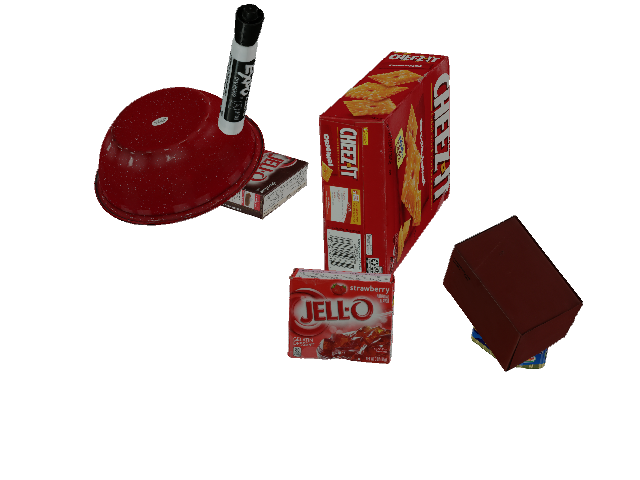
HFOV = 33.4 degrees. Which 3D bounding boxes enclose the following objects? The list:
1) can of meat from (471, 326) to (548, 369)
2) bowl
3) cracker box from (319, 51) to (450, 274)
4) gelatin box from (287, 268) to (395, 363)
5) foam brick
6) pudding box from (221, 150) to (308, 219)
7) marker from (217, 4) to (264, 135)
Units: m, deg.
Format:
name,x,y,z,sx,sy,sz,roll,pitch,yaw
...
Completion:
name,x,y,z,sx,sy,sz,roll,pitch,yaw
can of meat,0.209,0.082,1.150,0.057,0.084,0.102,2,16,-22
bowl,-0.135,-0.088,0.953,0.162,0.162,0.055,0,-44,18
cracker box,0.069,-0.077,1.046,0.072,0.164,0.213,8,28,21
gelatin box,0.017,0.064,0.908,0.089,0.073,0.030,3,15,7
foam brick,0.125,0.034,0.702,0.051,0.078,0.053,-24,-27,-17
pudding box,-0.080,-0.074,1.327,0.090,0.039,0.113,17,35,23
marker,-0.056,-0.117,0.739,0.020,0.020,0.121,0,-33,-12
